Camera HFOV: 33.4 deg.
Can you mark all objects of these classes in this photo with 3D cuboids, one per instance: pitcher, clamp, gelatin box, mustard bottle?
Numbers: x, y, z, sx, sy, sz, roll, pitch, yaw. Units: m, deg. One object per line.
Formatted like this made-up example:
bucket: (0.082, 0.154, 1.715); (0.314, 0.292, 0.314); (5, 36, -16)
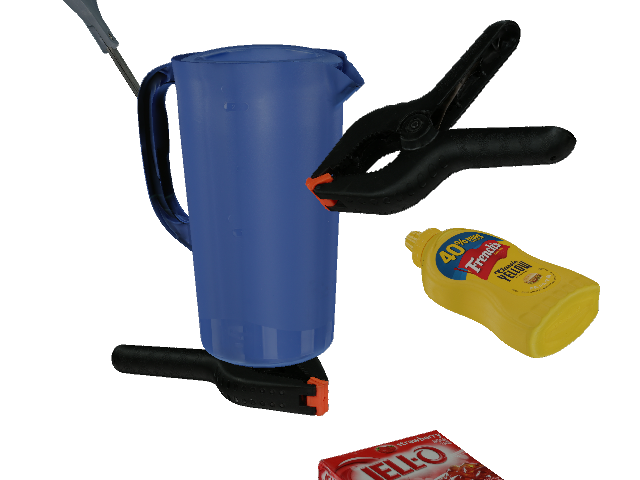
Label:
pitcher: (-0.055, -0.031, 0.839); (0.144, 0.243, 0.149); (-7, 16, -22)
clamp: (0.074, -0.059, 0.673); (0.171, 0.120, 0.039); (-35, -49, 10)
clamp: (-0.061, 0.107, 0.956); (0.210, 0.036, 0.164); (12, 21, 39)
gelatin box: (0.053, 0.143, 0.604); (0.089, 0.030, 0.073); (-6, 22, -33)
mustard bottle: (0.150, 0.034, 0.972); (0.096, 0.058, 0.192); (-30, 40, -30)

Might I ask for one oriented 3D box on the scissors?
scissors: (-0.191, -0.188, 0.937); (0.016, 0.201, 0.096); (-28, 28, 11)
